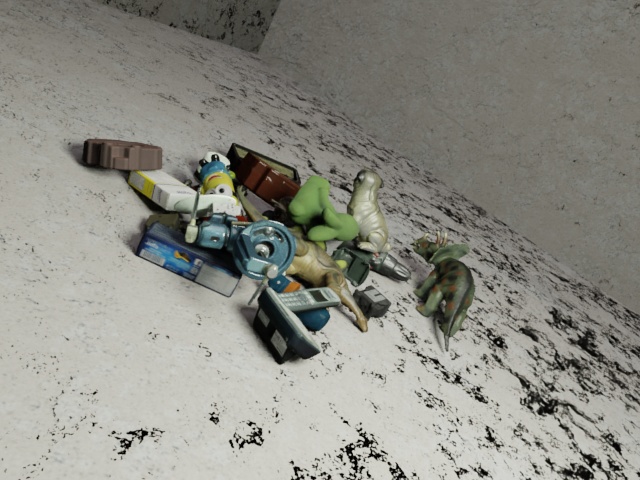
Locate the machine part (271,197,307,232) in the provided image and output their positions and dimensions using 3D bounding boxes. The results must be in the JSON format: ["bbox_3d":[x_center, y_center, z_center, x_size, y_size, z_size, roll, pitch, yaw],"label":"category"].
[{"bbox_3d":[-0.040,-0.047,1.418,0.243,0.079,0.079,32,15,-42],"label":"machine part"}]

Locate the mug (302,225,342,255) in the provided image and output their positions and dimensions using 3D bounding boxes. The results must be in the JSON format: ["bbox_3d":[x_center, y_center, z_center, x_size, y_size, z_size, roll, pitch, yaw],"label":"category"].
[{"bbox_3d":[-0.003,-0.004,1.363,0.109,0.107,0.081,38,5,-15],"label":"mug"}]

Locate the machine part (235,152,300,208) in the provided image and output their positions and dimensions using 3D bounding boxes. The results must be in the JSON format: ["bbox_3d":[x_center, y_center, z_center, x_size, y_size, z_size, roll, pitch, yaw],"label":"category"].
[{"bbox_3d":[-0.131,-0.149,1.497,0.201,0.087,0.202,32,7,-28],"label":"machine part"}]

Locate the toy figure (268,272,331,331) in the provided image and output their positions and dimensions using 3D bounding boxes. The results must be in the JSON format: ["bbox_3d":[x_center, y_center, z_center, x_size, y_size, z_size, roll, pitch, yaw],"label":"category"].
[{"bbox_3d":[-0.050,0.125,1.111,0.155,0.057,0.064,39,46,15],"label":"toy figure"}]

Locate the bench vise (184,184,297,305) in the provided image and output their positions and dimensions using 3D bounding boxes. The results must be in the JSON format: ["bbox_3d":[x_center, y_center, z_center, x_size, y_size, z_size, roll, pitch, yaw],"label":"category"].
[{"bbox_3d":[-0.135,0.013,0.991,0.223,0.128,0.241,21,11,-23],"label":"bench vise"}]

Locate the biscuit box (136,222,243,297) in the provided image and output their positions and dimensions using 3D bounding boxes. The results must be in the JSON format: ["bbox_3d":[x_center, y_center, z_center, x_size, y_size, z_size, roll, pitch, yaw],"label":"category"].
[{"bbox_3d":[-0.251,0.037,1.054,0.203,0.059,0.063,26,23,-9],"label":"biscuit box"}]

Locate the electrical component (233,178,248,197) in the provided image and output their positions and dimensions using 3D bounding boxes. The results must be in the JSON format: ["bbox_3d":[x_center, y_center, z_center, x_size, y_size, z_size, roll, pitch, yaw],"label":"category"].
[{"bbox_3d":[-0.243,-0.155,1.529,0.063,0.021,0.094,8,32,-42],"label":"electrical component"}]

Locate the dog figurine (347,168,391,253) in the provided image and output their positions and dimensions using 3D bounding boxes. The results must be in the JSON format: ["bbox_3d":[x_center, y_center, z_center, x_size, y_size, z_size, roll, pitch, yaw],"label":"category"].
[{"bbox_3d":[0.143,-0.077,1.427,0.172,0.190,0.121,24,18,-12],"label":"dog figurine"}]

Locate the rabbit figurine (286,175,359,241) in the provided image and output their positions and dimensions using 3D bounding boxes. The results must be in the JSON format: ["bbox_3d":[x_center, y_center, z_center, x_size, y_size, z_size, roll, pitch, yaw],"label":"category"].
[{"bbox_3d":[0.017,-0.058,1.254,0.170,0.121,0.159,31,17,2],"label":"rabbit figurine"}]

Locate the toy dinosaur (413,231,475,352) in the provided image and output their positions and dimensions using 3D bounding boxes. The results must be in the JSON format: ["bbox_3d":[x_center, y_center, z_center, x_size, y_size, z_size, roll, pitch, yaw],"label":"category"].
[{"bbox_3d":[0.351,0.119,1.436,0.131,0.192,0.405,21,22,-14],"label":"toy dinosaur"}]

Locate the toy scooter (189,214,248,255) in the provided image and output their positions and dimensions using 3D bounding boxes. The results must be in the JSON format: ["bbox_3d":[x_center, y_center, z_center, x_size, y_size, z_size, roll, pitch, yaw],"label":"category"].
[{"bbox_3d":[-0.191,-0.005,1.177,0.135,0.075,0.184,-20,45,-40],"label":"toy scooter"}]

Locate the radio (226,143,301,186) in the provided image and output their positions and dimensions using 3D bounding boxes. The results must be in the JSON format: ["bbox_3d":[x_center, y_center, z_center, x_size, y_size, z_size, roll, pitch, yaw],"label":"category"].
[{"bbox_3d":[-0.175,-0.207,1.653,0.229,0.073,0.131,19,24,-23],"label":"radio"}]

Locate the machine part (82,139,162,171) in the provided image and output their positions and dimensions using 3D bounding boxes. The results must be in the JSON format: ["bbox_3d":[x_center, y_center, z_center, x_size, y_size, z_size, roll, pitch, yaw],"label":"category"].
[{"bbox_3d":[-0.457,-0.201,1.251,0.179,0.056,0.179,7,12,-2],"label":"machine part"}]

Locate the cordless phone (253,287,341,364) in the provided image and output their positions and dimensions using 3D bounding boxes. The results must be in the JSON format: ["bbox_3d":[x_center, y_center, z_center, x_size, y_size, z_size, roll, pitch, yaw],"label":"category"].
[{"bbox_3d":[-0.019,0.149,1.014,0.184,0.088,0.147,-7,40,-38],"label":"cordless phone"}]

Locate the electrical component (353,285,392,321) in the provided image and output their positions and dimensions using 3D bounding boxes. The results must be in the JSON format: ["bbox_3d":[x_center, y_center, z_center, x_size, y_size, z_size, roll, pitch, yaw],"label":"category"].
[{"bbox_3d":[0.131,0.150,1.294,0.119,0.047,0.075,-2,39,-50],"label":"electrical component"}]

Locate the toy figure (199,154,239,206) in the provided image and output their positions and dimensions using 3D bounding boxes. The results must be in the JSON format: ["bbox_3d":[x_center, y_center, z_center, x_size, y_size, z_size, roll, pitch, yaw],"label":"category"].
[{"bbox_3d":[-0.241,-0.127,1.287,0.089,0.082,0.180,36,22,-43],"label":"toy figure"}]

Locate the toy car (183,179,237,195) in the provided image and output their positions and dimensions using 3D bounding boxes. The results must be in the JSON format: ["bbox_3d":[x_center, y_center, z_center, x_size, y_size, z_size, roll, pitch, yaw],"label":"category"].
[{"bbox_3d":[-0.285,-0.119,1.359,0.089,0.053,0.202,50,24,-3],"label":"toy car"}]

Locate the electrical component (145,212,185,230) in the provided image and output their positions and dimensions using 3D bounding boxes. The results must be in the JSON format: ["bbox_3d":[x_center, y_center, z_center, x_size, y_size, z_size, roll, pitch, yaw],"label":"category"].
[{"bbox_3d":[-0.322,-0.023,1.125,0.078,0.045,0.102,-6,28,-8],"label":"electrical component"}]

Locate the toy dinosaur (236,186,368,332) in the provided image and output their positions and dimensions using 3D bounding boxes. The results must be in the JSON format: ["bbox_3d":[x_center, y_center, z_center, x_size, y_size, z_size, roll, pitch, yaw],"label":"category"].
[{"bbox_3d":[-0.052,0.034,1.241,0.471,0.105,0.198,46,17,7],"label":"toy dinosaur"}]

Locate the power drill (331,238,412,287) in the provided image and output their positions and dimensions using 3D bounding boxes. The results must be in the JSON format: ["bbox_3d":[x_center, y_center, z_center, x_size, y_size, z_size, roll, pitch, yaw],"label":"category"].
[{"bbox_3d":[0.129,0.058,1.446,0.232,0.086,0.207,34,26,15],"label":"power drill"}]
